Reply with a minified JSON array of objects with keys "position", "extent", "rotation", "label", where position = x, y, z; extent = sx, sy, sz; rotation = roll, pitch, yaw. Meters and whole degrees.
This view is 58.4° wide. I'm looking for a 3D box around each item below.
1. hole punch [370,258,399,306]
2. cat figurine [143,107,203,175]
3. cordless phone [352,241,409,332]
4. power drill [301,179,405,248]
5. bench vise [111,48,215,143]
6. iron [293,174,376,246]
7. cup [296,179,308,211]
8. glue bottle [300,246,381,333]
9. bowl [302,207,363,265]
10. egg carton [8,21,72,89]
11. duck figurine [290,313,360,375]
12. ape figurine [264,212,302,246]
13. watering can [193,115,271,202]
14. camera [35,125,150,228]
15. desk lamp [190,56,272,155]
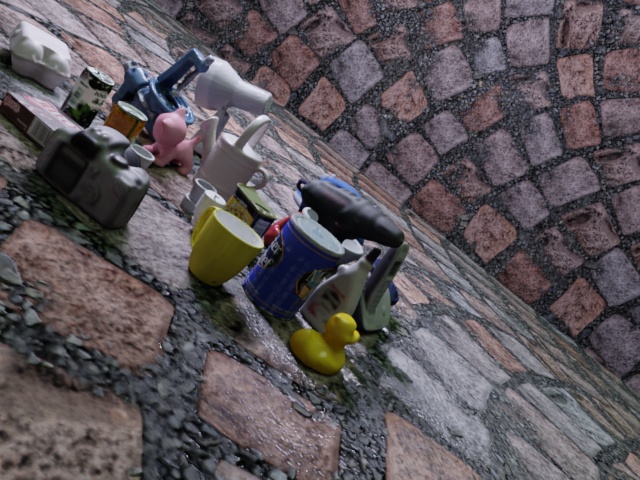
[{"position":[0.132,0.101,1.250],"extent":[0.101,0.091,0.109],"rotation":[41,15,10],"label":"hole punch"},{"position":[-0.283,-0.200,1.120],"extent":[0.067,0.117,0.128],"rotation":[46,16,29],"label":"cat figurine"},{"position":[0.125,0.084,1.098],"extent":[0.094,0.185,0.148],"rotation":[43,15,21],"label":"cordless phone"},{"position":[0.022,0.002,1.054],"extent":[0.229,0.208,0.076],"rotation":[47,17,31],"label":"power drill"},{"position":[-0.328,-0.326,1.192],"extent":[0.207,0.219,0.121],"rotation":[37,14,-2],"label":"bench vise"},{"position":[0.037,-0.102,1.539],"extent":[0.257,0.141,0.119],"rotation":[47,17,32],"label":"iron"},{"position":[-0.027,-0.089,1.438],"extent":[0.118,0.095,0.092],"rotation":[39,14,2],"label":"cup"},{"position":[0.043,0.078,0.944],"extent":[0.078,0.173,0.037],"rotation":[44,15,21],"label":"glue bottle"},{"position":[0.012,0.005,1.288],"extent":[0.168,0.074,0.167],"rotation":[35,15,-10],"label":"bowl"},{"position":[-0.531,-0.350,1.082],"extent":[0.108,0.069,0.150],"rotation":[25,19,-41],"label":"egg carton"},{"position":[0.014,0.144,0.847],"extent":[0.105,0.086,0.077],"rotation":[26,19,-39],"label":"duck figurine"},{"position":[-0.064,-0.017,1.137],"extent":[0.078,0.092,0.076],"rotation":[29,17,-33],"label":"ape figurine"},{"position":[-0.173,-0.180,1.169],"extent":[0.173,0.194,0.101],"rotation":[33,15,-17],"label":"watering can"},{"position":[-0.299,-0.103,0.823],"extent":[0.143,0.100,0.137],"rotation":[39,14,3],"label":"camera"},{"position":[-0.224,-0.297,1.365],"extent":[0.203,0.213,0.118],"rotation":[38,14,-1],"label":"desk lamp"}]
